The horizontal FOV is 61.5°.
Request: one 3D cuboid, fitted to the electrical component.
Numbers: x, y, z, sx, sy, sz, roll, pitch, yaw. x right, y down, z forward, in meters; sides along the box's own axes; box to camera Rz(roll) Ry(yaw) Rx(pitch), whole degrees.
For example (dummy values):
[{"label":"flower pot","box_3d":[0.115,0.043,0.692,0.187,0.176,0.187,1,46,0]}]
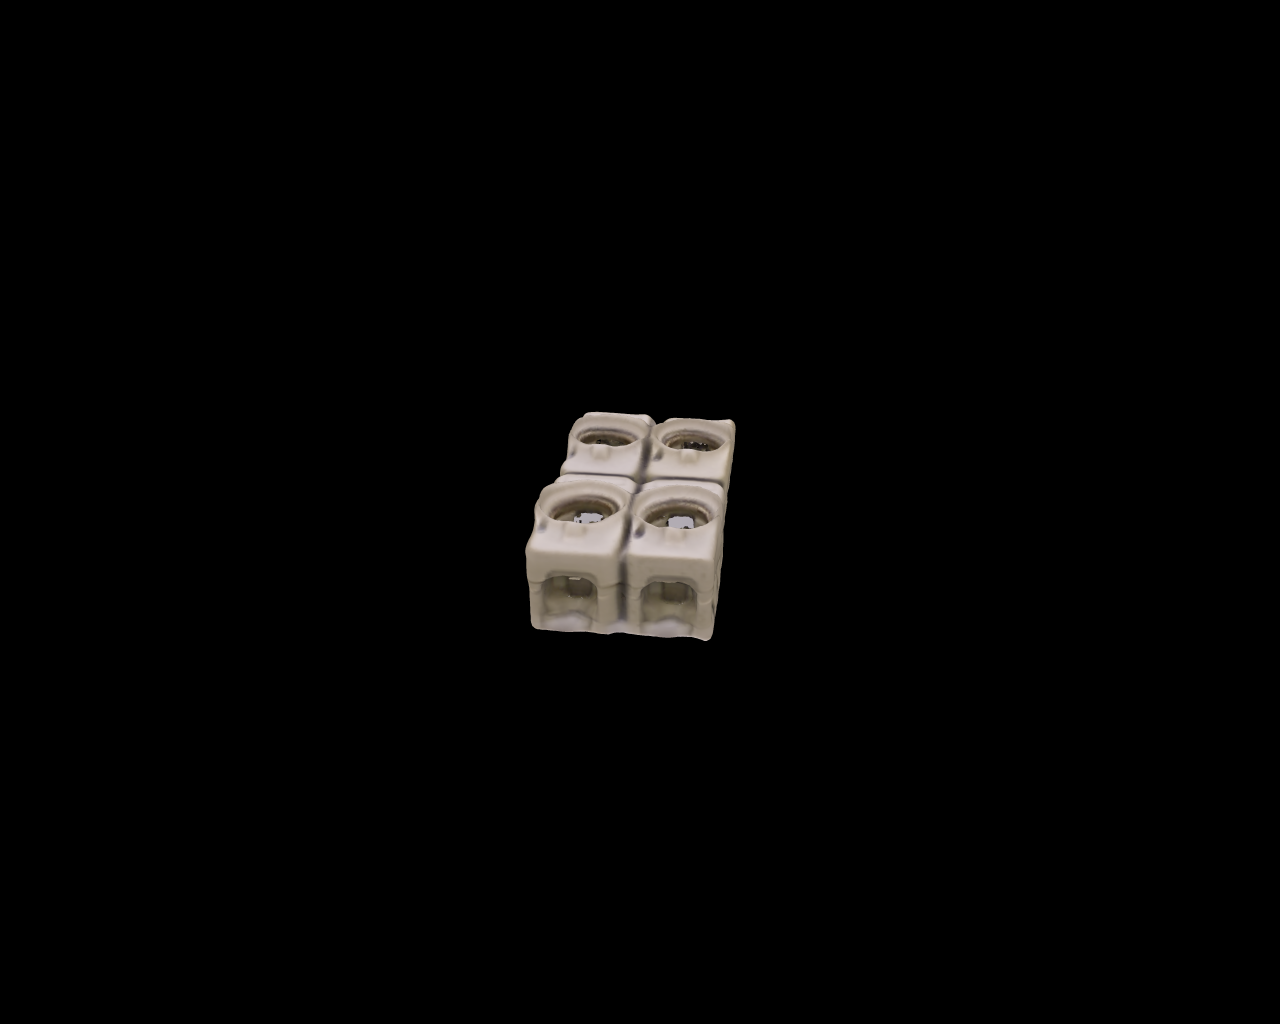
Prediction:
[{"label":"electrical component","box_3d":[0.001,-0.003,0.650,0.105,0.060,0.186,4,30,7]}]
